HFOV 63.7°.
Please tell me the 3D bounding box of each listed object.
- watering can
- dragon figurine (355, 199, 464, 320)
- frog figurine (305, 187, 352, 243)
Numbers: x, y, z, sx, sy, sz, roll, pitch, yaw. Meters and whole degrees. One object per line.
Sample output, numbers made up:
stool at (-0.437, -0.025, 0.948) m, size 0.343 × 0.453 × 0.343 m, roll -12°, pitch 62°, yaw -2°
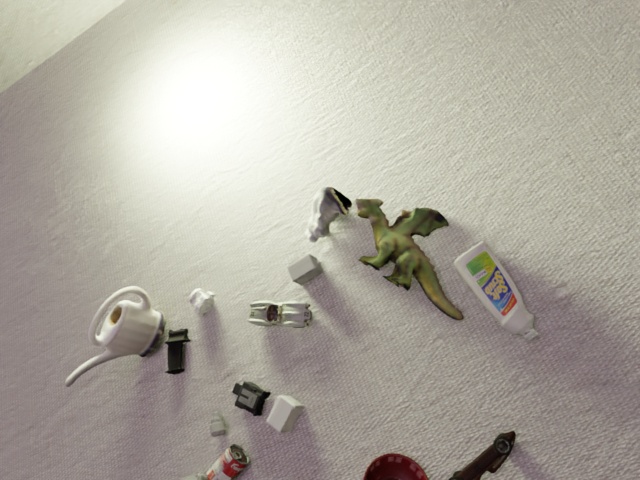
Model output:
watering can at (-0.623, 0.311, 1.607) m, size 0.105 × 0.222 × 0.349 m, roll 24°, pitch 85°, yaw 49°
dragon figurine at (0.251, 0.014, 1.379) m, size 0.413 × 0.120 × 0.245 m, roll 32°, pitch 79°, yaw 21°
frog figurine at (0.005, -0.076, 1.513) m, size 0.158 × 0.121 × 0.140 m, roll -37°, pitch 28°, yaw 19°
